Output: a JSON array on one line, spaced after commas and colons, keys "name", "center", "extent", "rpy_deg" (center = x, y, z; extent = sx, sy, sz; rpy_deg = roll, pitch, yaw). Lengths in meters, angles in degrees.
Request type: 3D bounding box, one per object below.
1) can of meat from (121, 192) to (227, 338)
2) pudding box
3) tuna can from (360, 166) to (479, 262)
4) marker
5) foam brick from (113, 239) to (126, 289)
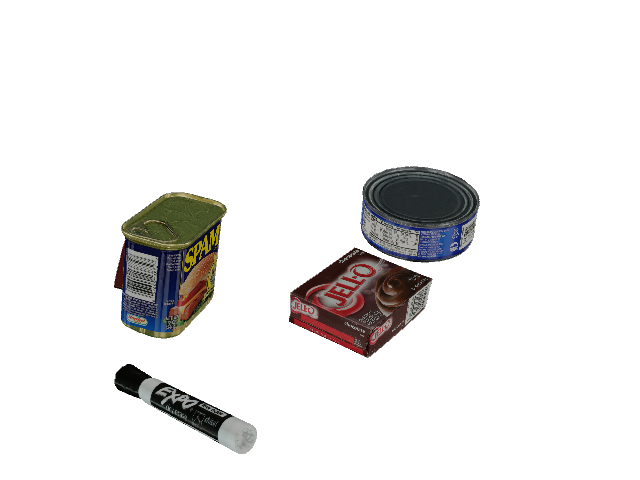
[{"name": "can of meat", "center": [-0.119, 0.019, 0.854], "extent": [0.057, 0.084, 0.102], "rpy_deg": [14, 24, 13]}, {"name": "pudding box", "center": [0.038, 0.056, 1.000], "extent": [0.090, 0.039, 0.113], "rpy_deg": [23, 32, 27]}, {"name": "tuna can", "center": [0.073, -0.020, 0.787], "extent": [0.086, 0.034, 0.086], "rpy_deg": [2, 32, -2]}, {"name": "marker", "center": [-0.088, 0.104, 0.670], "extent": [0.121, 0.020, 0.020], "rpy_deg": [18, 12, 40]}, {"name": "foam brick", "center": [-0.171, 0.026, 1.120], "extent": [0.078, 0.051, 0.053], "rpy_deg": [16, 29, -4]}]
